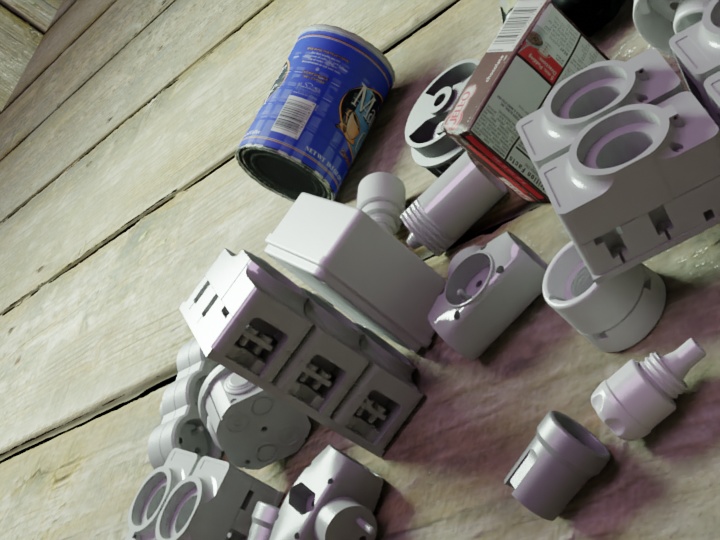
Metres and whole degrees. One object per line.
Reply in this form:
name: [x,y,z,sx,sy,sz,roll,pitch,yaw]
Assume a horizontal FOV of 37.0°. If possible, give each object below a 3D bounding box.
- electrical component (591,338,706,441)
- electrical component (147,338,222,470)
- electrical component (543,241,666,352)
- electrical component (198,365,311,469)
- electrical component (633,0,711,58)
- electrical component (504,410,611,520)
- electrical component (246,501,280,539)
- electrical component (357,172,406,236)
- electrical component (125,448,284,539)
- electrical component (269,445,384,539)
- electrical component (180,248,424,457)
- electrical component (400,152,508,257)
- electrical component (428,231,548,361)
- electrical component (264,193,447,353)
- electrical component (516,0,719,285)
electrical component: [0.152,0.059,0.556,0.061,0.035,0.035,-44,29,15]
electrical component: [-0.151,0.121,0.944,0.074,0.052,0.138,-27,38,41]
electrical component: [0.138,0.012,0.616,0.055,0.047,0.055,-38,32,29]
electrical component: [-0.080,0.107,0.819,0.080,0.080,0.051,-50,33,8]
electrical component: [0.216,-0.170,0.650,0.099,0.099,0.064,-12,55,53]
electrical component: [0.104,0.105,0.575,0.046,0.040,0.040,-55,27,12]
electrical component: [-0.061,0.188,0.741,0.040,0.040,0.046,0,64,58]
electrical component: [0.017,-0.045,0.880,0.040,0.040,0.078,-35,33,33]
electrical component: [-0.146,0.231,0.803,0.105,0.060,0.186,-3,57,57]
electrical component: [-0.014,0.162,0.692,0.077,0.043,0.079,-58,28,-6]
electrical component: [-0.037,0.052,0.735,0.061,0.150,0.089,-54,27,3]
electrical component: [0.066,-0.046,0.799,0.081,0.043,0.043,-44,29,19]
electrical component: [0.081,0.009,0.713,0.077,0.044,0.079,-48,28,13]
electrical component: [0.000,0.000,0.782,0.056,0.109,0.109,-55,27,-7]
electrical component: [0.186,-0.085,0.580,0.186,0.060,0.105,-28,34,13]
